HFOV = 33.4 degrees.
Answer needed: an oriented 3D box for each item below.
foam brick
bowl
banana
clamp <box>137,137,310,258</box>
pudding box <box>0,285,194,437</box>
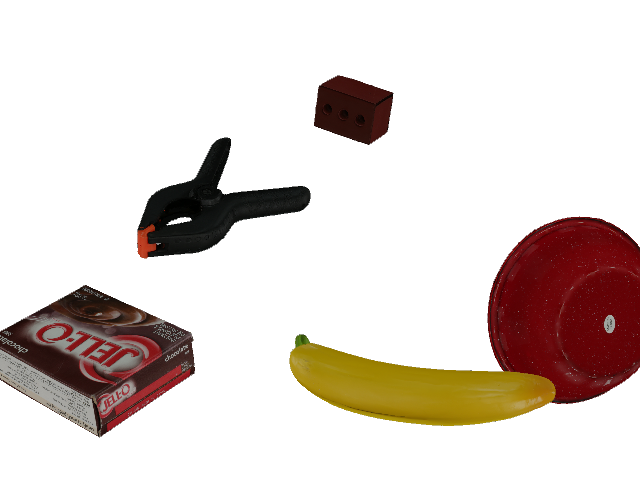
[{"bbox_3d":[0.039,-0.154,1.255,0.078,0.053,0.051,21,32,22],"label":"foam brick"},{"bbox_3d":[0.222,0.063,0.880,0.162,0.162,0.055,0,7,-17],"label":"bowl"},{"bbox_3d":[0.054,0.094,0.720,0.198,0.037,0.069,10,35,27],"label":"banana"},{"bbox_3d":[-0.108,-0.040,0.993,0.171,0.039,0.120,-24,44,-33],"label":"clamp"},{"bbox_3d":[-0.156,0.079,0.729,0.114,0.039,0.089,17,33,34],"label":"pudding box"}]
